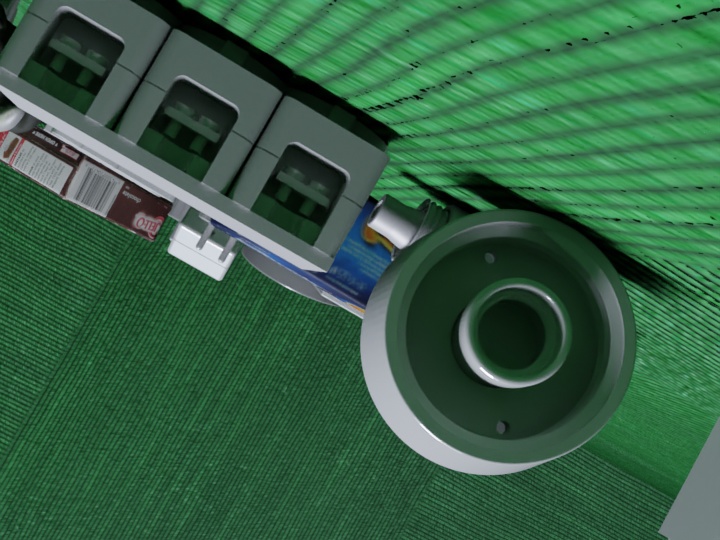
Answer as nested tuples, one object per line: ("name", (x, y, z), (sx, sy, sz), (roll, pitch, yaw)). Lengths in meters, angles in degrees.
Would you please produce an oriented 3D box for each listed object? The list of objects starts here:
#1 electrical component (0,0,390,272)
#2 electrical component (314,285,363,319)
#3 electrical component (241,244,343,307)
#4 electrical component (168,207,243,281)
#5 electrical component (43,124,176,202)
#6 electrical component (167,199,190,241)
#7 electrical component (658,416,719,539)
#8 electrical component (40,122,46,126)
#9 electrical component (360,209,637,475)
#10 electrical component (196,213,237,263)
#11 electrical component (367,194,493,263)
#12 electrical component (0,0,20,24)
("electrical component", (-0.069, -0.063, 0.458), (0.150, 0.061, 0.089), (30, 176, -9))
("electrical component", (0.000, 0.000, 0.766), (0.062, 0.061, 0.096), (30, 176, -15))
("electrical component", (-0.043, -0.013, 0.870), (0.099, 0.064, 0.099), (26, 177, 2))
("electrical component", (-0.099, -0.050, 0.816), (0.047, 0.083, 0.075), (30, 137, -5))
("electrical component", (-0.153, -0.093, 0.713), (0.089, 0.055, 0.050), (31, 175, -26))
("electrical component", (-0.151, -0.059, 0.972), (0.047, 0.076, 0.065), (29, 176, 3))
("electrical component", (0.216, 0.120, 0.544), (0.062, 0.089, 0.150), (29, 176, 5))
("electrical component", (-0.206, -0.122, 0.772), (0.100, 0.048, 0.100), (32, 175, -32))
("electrical component", (0.056, 0.027, 0.427), (0.108, 0.108, 0.060), (29, 170, 0))
("electrical component", (-0.080, -0.042, 0.699), (0.083, 0.075, 0.047), (32, 175, -35))
("electrical component", (0.034, -0.013, 0.507), (0.062, 0.043, 0.043), (31, 176, -11))
("electrical component", (-0.221, -0.150, 0.607), (0.046, 0.040, 0.040), (24, 177, -11))
